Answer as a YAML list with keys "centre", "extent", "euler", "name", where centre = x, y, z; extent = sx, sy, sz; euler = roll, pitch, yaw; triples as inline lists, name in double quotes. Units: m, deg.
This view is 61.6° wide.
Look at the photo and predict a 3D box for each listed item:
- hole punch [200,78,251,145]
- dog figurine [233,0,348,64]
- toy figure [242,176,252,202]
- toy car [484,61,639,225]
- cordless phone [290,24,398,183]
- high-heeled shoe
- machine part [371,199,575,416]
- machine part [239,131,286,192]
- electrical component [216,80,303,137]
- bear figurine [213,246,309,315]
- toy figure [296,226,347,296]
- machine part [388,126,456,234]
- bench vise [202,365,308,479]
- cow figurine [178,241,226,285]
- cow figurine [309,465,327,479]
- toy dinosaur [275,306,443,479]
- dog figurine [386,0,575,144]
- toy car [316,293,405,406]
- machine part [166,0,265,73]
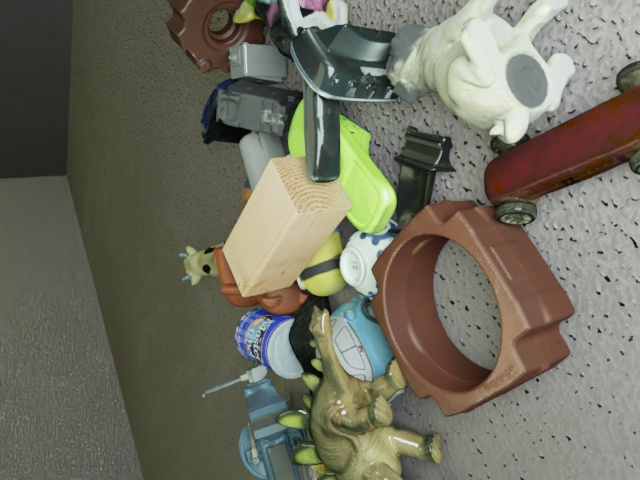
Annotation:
- centre: [-0.159, -0.245, 1.000]
  extent: [0.142, 0.116, 0.092]
  euler: [-45, 51, 51]
  name: "hole punch"
- centre: [-0.056, -0.341, 0.821]
  extent: [0.219, 0.108, 0.191]
  euler: [7, 105, 62]
  name: "dog figurine"
- centre: [-0.113, -0.061, 1.000]
  extent: [0.064, 0.058, 0.154]
  euler: [51, -155, -80]
  name: "toy figure"
- centre: [0.229, -0.078, 0.474]
  extent: [0.202, 0.053, 0.089]
  euler: [-28, 53, 55]
  name: "toy car"
- centre: [0.038, -0.165, 0.668]
  extent: [0.089, 0.146, 0.184]
  euler: [13, 107, 46]
  name: "cordless phone"
- centre: [0.018, 0.209, 0.889]
  extent: [0.086, 0.145, 0.248]
  euler: [-8, 61, 45]
  name: "high-heeled shoe"
- centre: [0.156, 0.072, 0.592]
  extent: [0.201, 0.087, 0.201]
  euler: [-54, 53, 46]
  name: "machine part"
- centre: [-0.086, -0.103, 0.943]
  extent: [0.079, 0.079, 0.243]
  euler: [-39, 65, 54]
  name: "machine part"
- centre: [-0.093, -0.218, 0.875]
  extent: [0.134, 0.115, 0.058]
  euler: [-65, -12, -63]
  name: "electrical component"
- centre: [-0.103, 0.068, 0.971]
  extent: [0.196, 0.120, 0.132]
  euler: [-10, 82, 55]
  name: "bear figurine"
- centre: [-0.004, -0.002, 0.835]
  extent: [0.089, 0.082, 0.180]
  euler: [1, 96, 59]
  name: "toy figure"
- centre: [0.122, -0.064, 0.661]
  extent: [0.084, 0.039, 0.138]
  euler: [30, 120, 46]
  name: "machine part"
- centre: [-0.096, 0.320, 0.938]
  extent: [0.223, 0.129, 0.240]
  euler: [62, 167, -1]
  name: "bench vise"
- centre: [-0.217, 0.046, 1.138]
  extent: [0.195, 0.127, 0.085]
  euler: [-13, 83, 55]
  name: "cow figurine"
- centre: [0.020, 0.440, 0.886]
  extent: [0.098, 0.068, 0.167]
  euler: [105, 158, -54]
  name: "cow figurine"
- centre: [0.059, 0.287, 0.724]
  extent: [0.199, 0.105, 0.470]
  euler: [-3, 116, 38]
  name: "toy dinosaur"
- centre: [0.136, -0.156, 0.540]
  extent: [0.190, 0.121, 0.172]
  euler: [-23, 48, 62]
  name: "dog figurine"
- centre: [0.047, 0.165, 0.770]
  extent: [0.162, 0.103, 0.109]
  euler: [64, 145, 29]
  name: "toy car"
- centre: [-0.172, -0.376, 0.927]
  extent: [0.056, 0.179, 0.179]
  euler: [50, 136, 34]
  name: "machine part"
